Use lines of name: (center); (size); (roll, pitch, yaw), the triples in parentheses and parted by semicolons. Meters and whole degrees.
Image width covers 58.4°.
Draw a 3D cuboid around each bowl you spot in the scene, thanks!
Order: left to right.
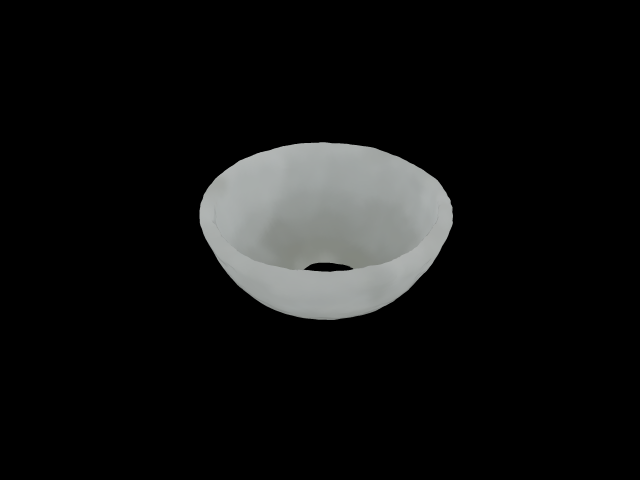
bowl: (0.004, 0.001, 0.400); (0.167, 0.075, 0.167); (0, 38, 0)
